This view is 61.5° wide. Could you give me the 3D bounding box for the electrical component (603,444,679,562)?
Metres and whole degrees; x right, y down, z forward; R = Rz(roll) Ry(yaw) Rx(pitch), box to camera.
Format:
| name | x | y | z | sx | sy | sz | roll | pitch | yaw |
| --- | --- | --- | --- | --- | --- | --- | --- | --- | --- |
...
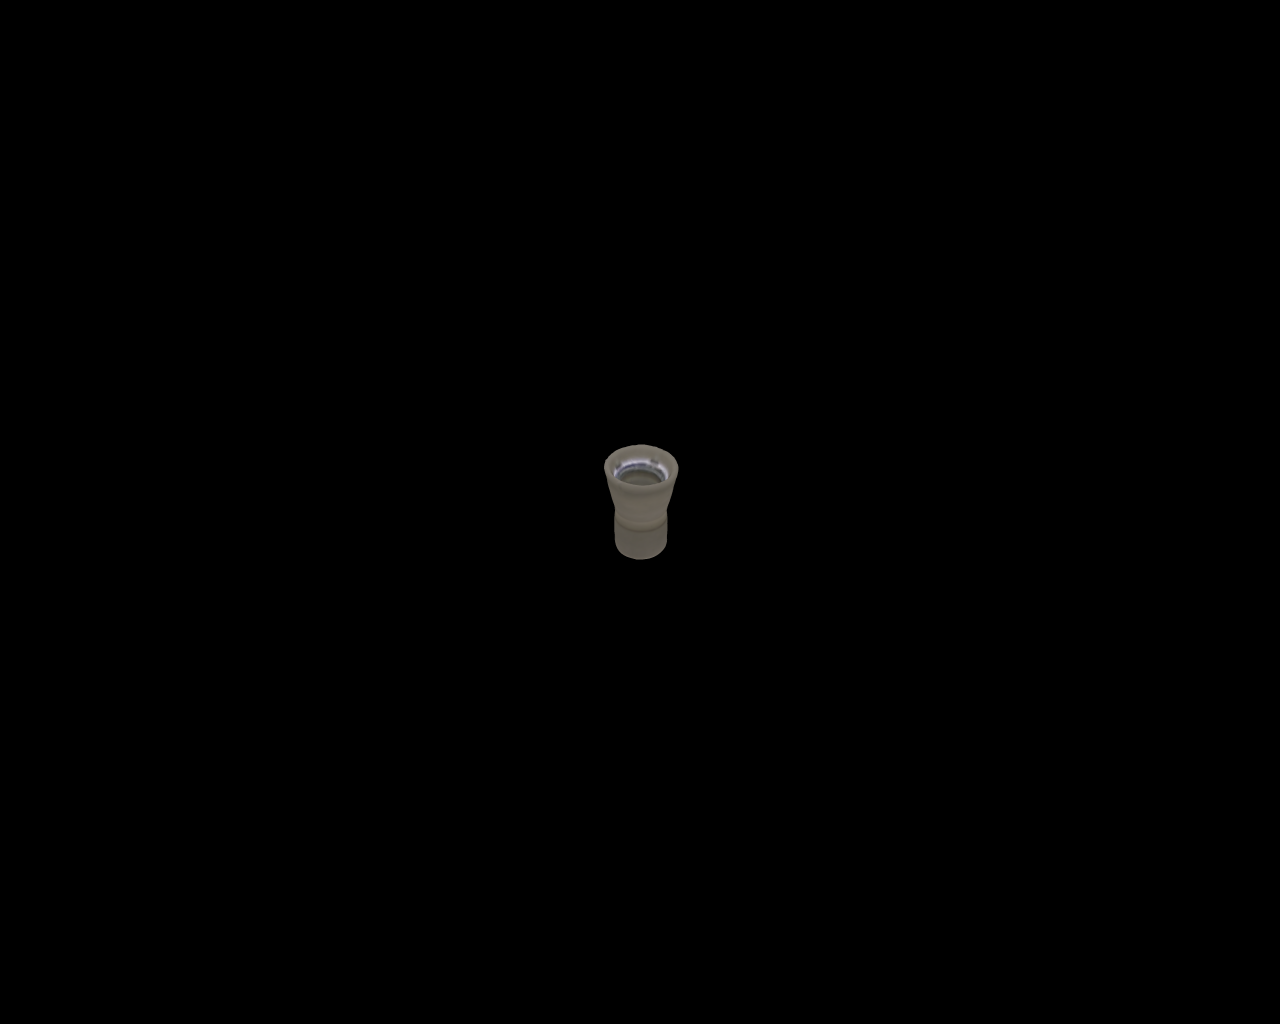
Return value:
| name | x | y | z | sx | sy | sz | roll | pitch | yaw |
| --- | --- | --- | --- | --- | --- | --- | --- | --- | --- |
| electrical component | 0.001 | -0.003 | 0.650 | 0.044 | 0.065 | 0.044 | 0 | 38 | 0 |
